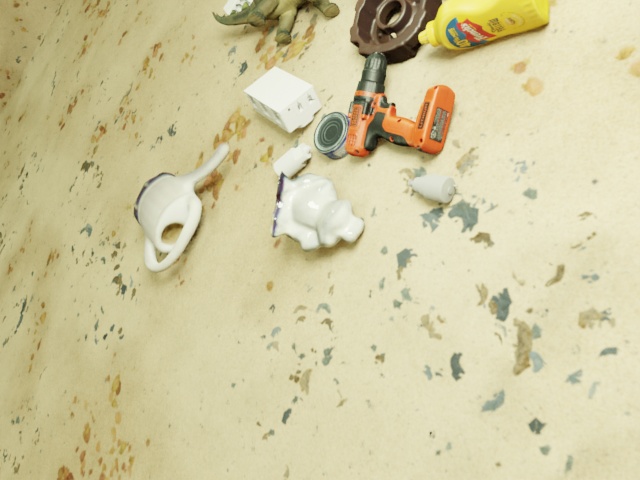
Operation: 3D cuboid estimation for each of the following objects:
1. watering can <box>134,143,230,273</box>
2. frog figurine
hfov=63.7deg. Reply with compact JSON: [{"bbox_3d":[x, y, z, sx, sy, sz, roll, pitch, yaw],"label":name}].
[{"bbox_3d":[-0.329,-0.095,1.202,0.227,0.103,0.346,37,100,44],"label":"watering can"},{"bbox_3d":[0.003,-0.046,0.905,0.159,0.121,0.139,11,71,8],"label":"frog figurine"}]
